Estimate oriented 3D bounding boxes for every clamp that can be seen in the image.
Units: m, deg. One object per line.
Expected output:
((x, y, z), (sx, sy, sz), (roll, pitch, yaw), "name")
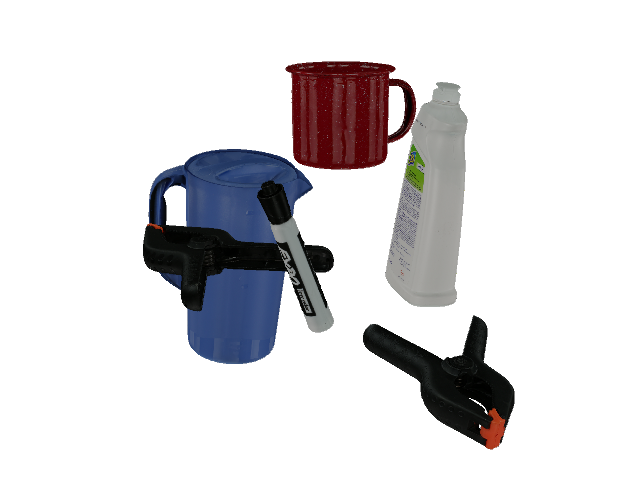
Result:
((0.125, 0.115, 0.930), (0.120, 0.039, 0.172), (-13, 35, -22), "clamp")
((-0.115, 0.019, 1.028), (0.210, 0.036, 0.164), (14, 22, 42), "clamp")

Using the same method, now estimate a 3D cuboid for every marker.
((-0.017, 0.012, 0.732), (0.020, 0.121, 0.020), (-15, 31, 9), "marker")

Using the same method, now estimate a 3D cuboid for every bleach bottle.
((0.132, -0.056, 1.240), (0.068, 0.251, 0.103), (-1, 22, -21), "bleach bottle")

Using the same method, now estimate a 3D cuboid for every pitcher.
((-0.111, 0.020, 1.272), (0.149, 0.243, 0.144), (21, 27, 32), "pitcher")

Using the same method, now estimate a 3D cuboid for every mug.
((0.028, -0.108, 0.914), (0.117, 0.081, 0.093), (-7, 17, -23), "mug")
